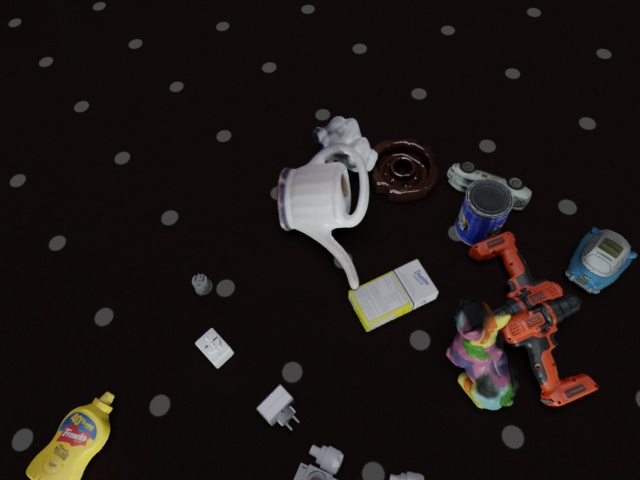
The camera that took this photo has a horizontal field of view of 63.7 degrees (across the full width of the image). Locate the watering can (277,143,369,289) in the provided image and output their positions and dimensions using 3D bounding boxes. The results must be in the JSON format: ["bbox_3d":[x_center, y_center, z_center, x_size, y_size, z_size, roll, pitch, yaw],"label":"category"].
[{"bbox_3d":[0.004,-0.060,1.188,0.224,0.352,0.103,-4,-18,23],"label":"watering can"}]

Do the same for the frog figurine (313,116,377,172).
[{"bbox_3d":[0.080,-0.237,1.285,0.160,0.135,0.125,13,32,32],"label":"frog figurine"}]
